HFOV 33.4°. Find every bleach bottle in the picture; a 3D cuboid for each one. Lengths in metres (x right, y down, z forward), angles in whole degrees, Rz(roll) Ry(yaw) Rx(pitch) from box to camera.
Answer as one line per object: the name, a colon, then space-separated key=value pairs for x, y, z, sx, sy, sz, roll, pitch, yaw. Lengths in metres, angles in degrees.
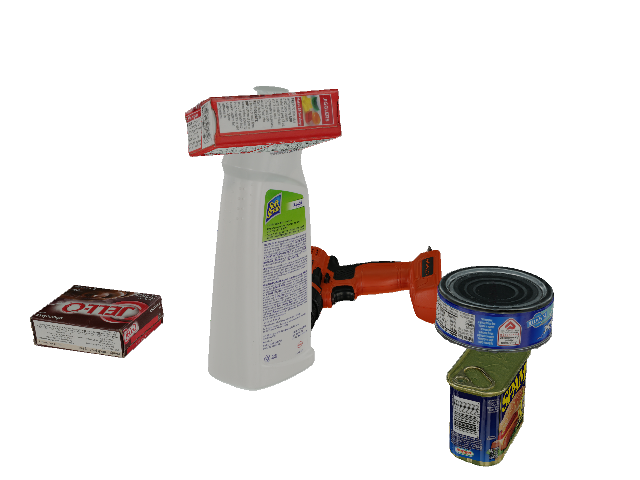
bleach bottle: x=-0.044 y=-0.005 z=0.908 sx=0.068 sy=0.251 sz=0.102 roll=15 pitch=20 yaw=32

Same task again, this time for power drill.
power drill: x=0.046 y=0.060 z=1.227 sx=0.188 sy=0.057 sz=0.184 roll=0 pitch=28 yaw=8

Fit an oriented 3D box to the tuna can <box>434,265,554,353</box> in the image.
tuna can: x=0.127 y=0.049 z=0.782 sx=0.086 sy=0.034 sz=0.086 roll=0 pitch=21 yaw=0

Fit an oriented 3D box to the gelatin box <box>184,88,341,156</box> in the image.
gelatin box: x=-0.035 y=-0.068 z=0.619 sx=0.073 sy=0.030 sz=0.089 roll=-6 pitch=2 yaw=-16

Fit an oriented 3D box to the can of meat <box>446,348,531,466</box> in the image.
can of meat: x=0.158 y=0.151 z=1.007 sx=0.058 sy=0.084 sz=0.101 roll=11 pitch=28 yaw=26

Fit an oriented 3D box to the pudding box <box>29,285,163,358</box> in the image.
pudding box: x=-0.239 y=0.086 z=1.145 sx=0.114 sy=0.039 sz=0.090 roll=4 pitch=21 yaw=20
